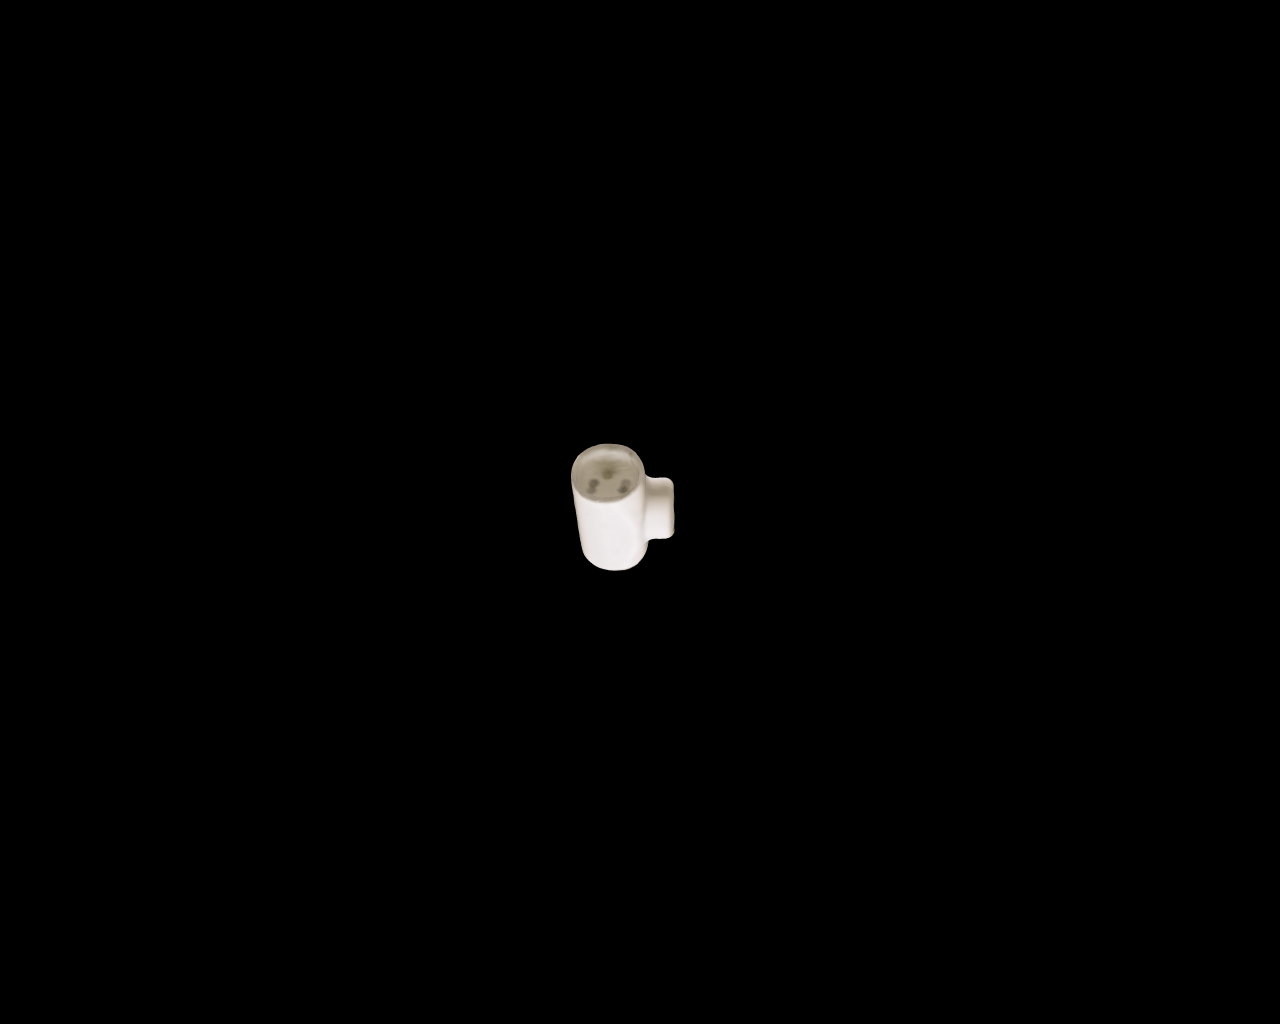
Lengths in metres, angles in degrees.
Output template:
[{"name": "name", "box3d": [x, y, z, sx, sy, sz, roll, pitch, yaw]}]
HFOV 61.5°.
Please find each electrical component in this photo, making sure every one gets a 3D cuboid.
[{"name": "electrical component", "box3d": [0.001, -0.003, 0.650, 0.079, 0.044, 0.077, -1, -34, 2]}]
